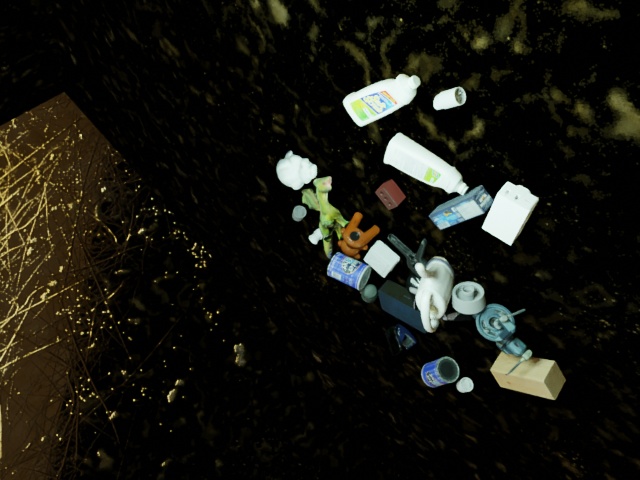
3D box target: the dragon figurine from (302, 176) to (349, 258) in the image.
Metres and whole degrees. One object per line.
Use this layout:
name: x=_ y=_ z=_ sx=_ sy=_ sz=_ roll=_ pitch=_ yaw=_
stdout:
dragon figurine: x=0.006 y=-0.102 z=2.032 sx=0.246 sy=0.123 sz=0.401 roll=57 pitch=155 yaw=22

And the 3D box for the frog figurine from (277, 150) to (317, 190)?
frog figurine: x=-0.083 y=-0.248 z=1.914 sx=0.161 sy=0.123 sz=0.134 roll=37 pitch=133 yaw=43

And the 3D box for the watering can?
watering can: x=0.366 y=0.142 z=1.664 sx=0.104 sy=0.229 sz=0.340 roll=6 pitch=134 yaw=26
